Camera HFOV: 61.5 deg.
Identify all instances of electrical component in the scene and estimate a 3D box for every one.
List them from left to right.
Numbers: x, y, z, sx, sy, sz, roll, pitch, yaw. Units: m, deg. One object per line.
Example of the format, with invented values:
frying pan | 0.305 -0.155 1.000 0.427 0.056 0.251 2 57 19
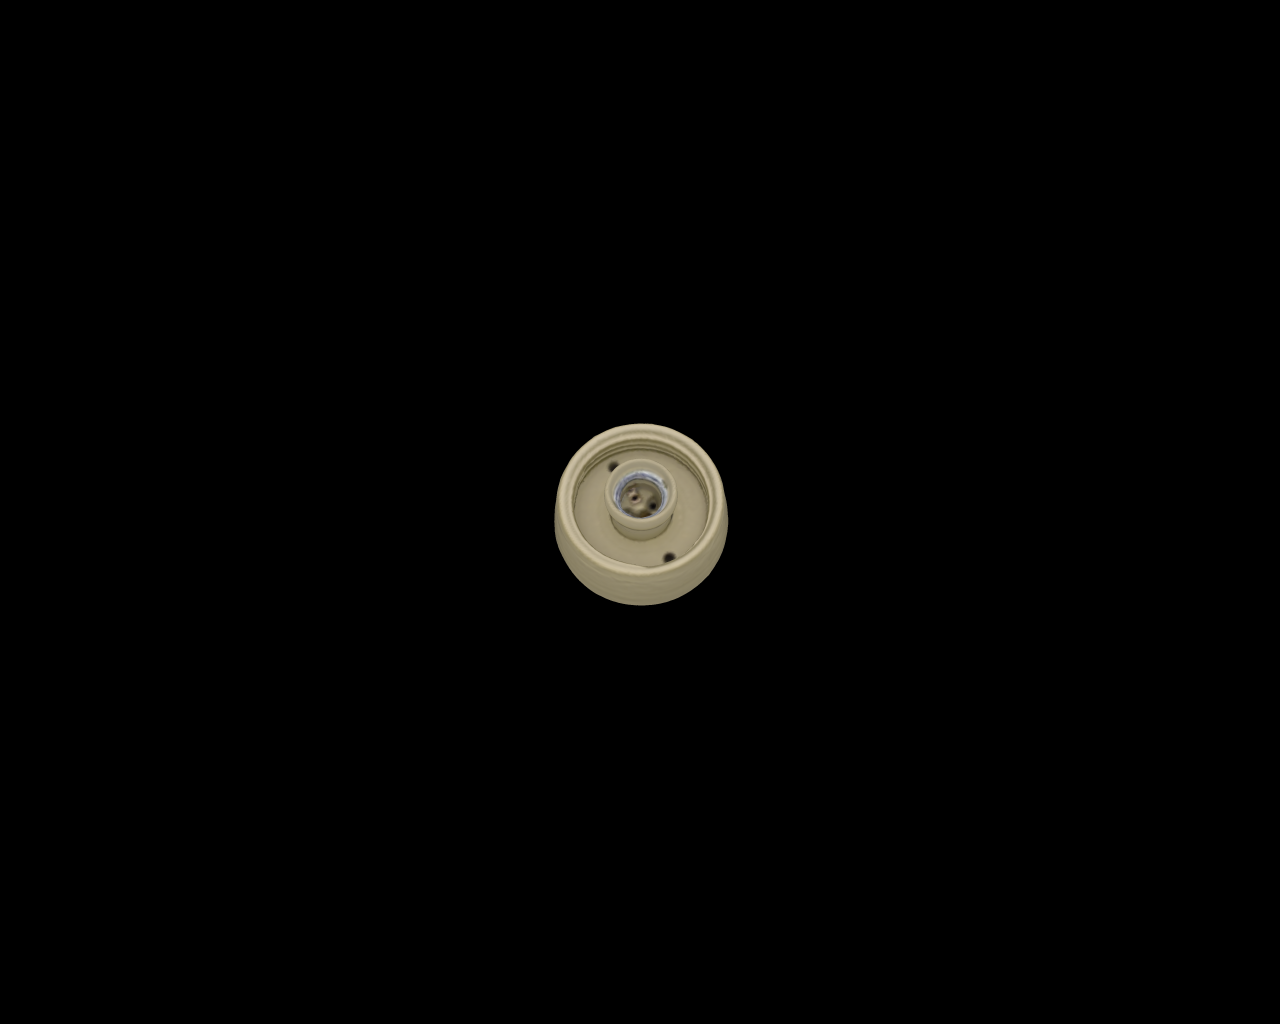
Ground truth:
electrical component | 0.001 -0.003 0.650 0.108 0.108 0.060 0 -21 0
